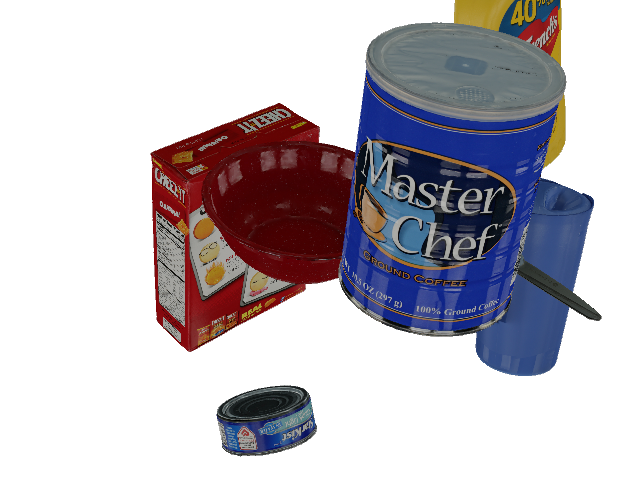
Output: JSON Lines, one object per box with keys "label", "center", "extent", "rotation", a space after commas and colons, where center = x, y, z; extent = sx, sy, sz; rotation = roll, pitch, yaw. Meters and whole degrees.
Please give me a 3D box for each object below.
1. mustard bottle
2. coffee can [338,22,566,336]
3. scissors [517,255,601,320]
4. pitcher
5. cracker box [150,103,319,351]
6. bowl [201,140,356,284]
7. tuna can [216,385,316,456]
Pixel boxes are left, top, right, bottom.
{"label": "mustard bottle", "center": [0.133, -0.142, 0.746], "extent": [0.058, 0.191, 0.096], "rotation": [19, 38, 41]}
{"label": "coffee can", "center": [0.068, -0.034, 0.583], "extent": [0.102, 0.140, 0.103], "rotation": [4, 34, -3]}
{"label": "scissors", "center": [0.150, 0.021, 0.951], "extent": [0.096, 0.016, 0.202], "rotation": [-21, 46, -16]}
{"label": "pitcher", "center": [0.258, 0.050, 1.370], "extent": [0.149, 0.243, 0.145], "rotation": [5, 23, 2]}
{"label": "cracker box", "center": [-0.088, -0.014, 1.083], "extent": [0.163, 0.214, 0.072], "rotation": [-27, 47, -35]}
{"label": "bowl", "center": [-0.014, -0.015, 0.847], "extent": [0.162, 0.055, 0.162], "rotation": [4, 36, -3]}
{"label": "tuna can", "center": [-0.048, 0.158, 0.943], "extent": [0.086, 0.034, 0.086], "rotation": [-10, 10, 2]}
